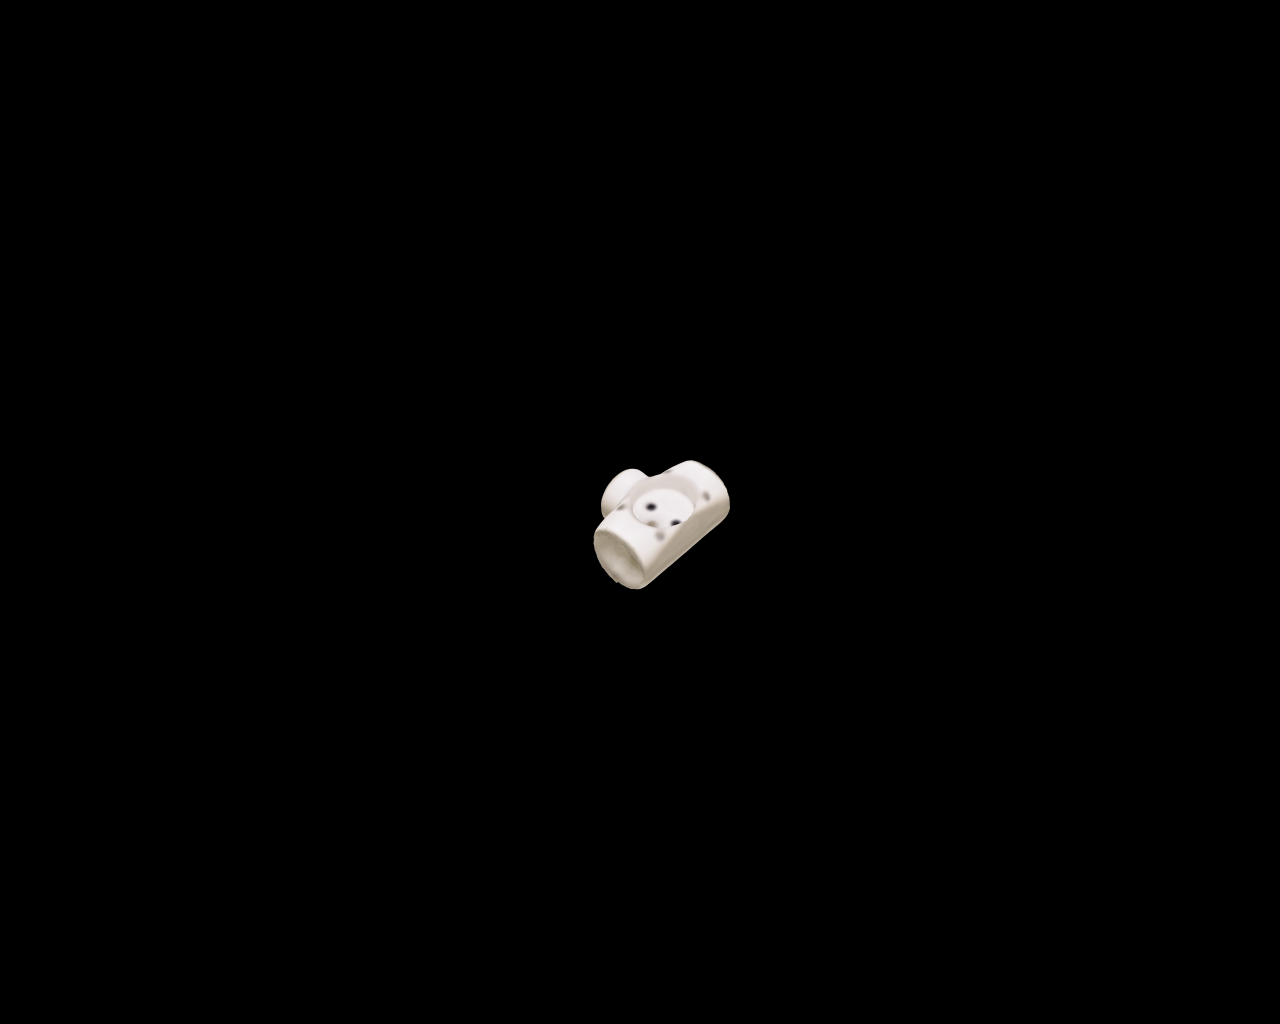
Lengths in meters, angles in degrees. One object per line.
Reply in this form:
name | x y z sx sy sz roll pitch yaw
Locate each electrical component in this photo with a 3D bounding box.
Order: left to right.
electrical component | 0.001 -0.003 0.650 0.079 0.044 0.077 36 58 27
